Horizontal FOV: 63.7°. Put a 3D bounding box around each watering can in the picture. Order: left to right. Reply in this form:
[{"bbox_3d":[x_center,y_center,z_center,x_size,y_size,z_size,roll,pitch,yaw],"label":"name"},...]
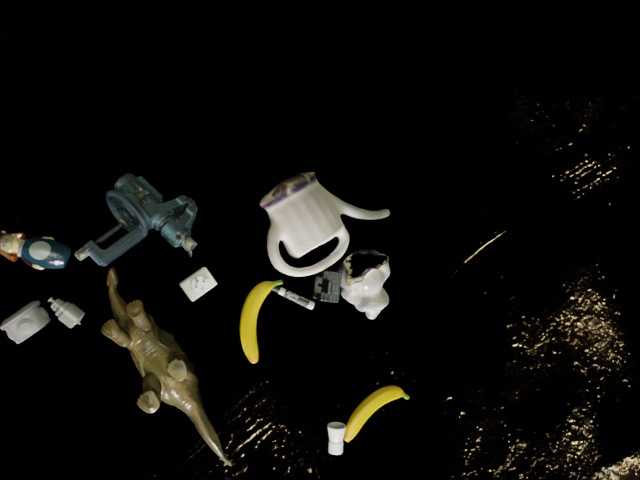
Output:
[{"bbox_3d":[0.004,-0.061,1.217,0.352,0.103,0.223,-33,96,-31],"label":"watering can"}]

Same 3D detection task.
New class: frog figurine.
[{"bbox_3d":[0.115,0.106,1.252,0.139,0.124,0.156,-44,137,-24],"label":"frog figurine"}]
